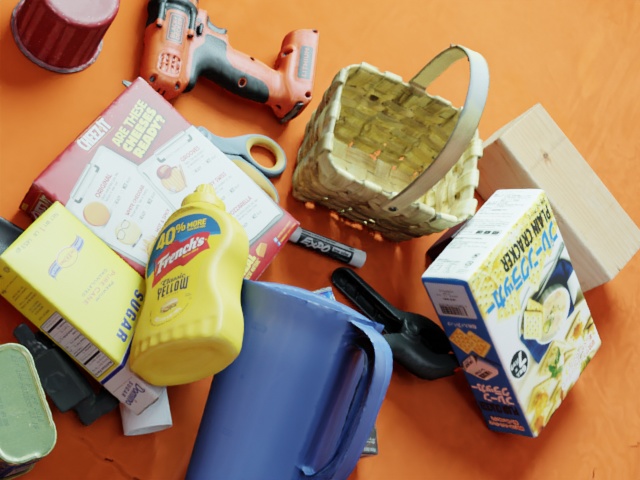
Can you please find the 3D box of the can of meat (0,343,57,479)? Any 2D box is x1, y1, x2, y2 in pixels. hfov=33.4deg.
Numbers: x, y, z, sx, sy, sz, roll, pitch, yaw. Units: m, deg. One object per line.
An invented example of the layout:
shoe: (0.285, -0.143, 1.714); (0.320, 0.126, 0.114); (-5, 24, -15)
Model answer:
can of meat: (-0.260, 0.142, 0.875); (0.057, 0.084, 0.102); (-15, 79, -34)

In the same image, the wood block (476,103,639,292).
wood block: (0.273, -0.044, 1.257); (0.090, 0.090, 0.206); (-40, 92, -34)

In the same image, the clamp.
clamp: (0.081, 0.105, 1.100); (0.171, 0.039, 0.120); (29, 41, -15)

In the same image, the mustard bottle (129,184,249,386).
mustard bottle: (-0.106, 0.027, 0.911); (0.058, 0.096, 0.191); (44, 35, -38)

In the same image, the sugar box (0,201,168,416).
sugar box: (-0.191, 0.058, 0.918); (0.176, 0.048, 0.093); (41, 40, -8)

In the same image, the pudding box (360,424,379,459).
pudding box: (-0.001, 0.166, 1.041); (0.113, 0.039, 0.090); (9, 65, -27)

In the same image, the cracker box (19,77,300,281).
cracker box: (-0.149, -0.023, 1.016); (0.213, 0.072, 0.164); (42, 55, -8)

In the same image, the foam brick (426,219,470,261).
foam brick: (0.170, 0.021, 1.192); (0.078, 0.053, 0.051); (51, 55, -3)

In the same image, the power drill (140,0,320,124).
power drill: (-0.095, -0.215, 1.137); (0.187, 0.057, 0.184); (15, 67, -21)

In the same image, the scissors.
scissors: (-0.107, -0.111, 1.099); (0.201, 0.016, 0.096); (48, 50, -13)

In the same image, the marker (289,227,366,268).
marker: (-0.007, 0.001, 1.119); (0.121, 0.020, 0.020); (21, 61, -21)

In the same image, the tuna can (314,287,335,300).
tuna can: (-0.023, 0.077, 1.037); (0.085, 0.086, 0.034); (-16, 81, -34)

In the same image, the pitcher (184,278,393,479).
pitcher: (-0.036, 0.163, 0.916); (0.145, 0.149, 0.243); (18, 87, 0)

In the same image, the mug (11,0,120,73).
mug: (-0.238, -0.230, 1.044); (0.093, 0.082, 0.117); (43, 55, -8)
